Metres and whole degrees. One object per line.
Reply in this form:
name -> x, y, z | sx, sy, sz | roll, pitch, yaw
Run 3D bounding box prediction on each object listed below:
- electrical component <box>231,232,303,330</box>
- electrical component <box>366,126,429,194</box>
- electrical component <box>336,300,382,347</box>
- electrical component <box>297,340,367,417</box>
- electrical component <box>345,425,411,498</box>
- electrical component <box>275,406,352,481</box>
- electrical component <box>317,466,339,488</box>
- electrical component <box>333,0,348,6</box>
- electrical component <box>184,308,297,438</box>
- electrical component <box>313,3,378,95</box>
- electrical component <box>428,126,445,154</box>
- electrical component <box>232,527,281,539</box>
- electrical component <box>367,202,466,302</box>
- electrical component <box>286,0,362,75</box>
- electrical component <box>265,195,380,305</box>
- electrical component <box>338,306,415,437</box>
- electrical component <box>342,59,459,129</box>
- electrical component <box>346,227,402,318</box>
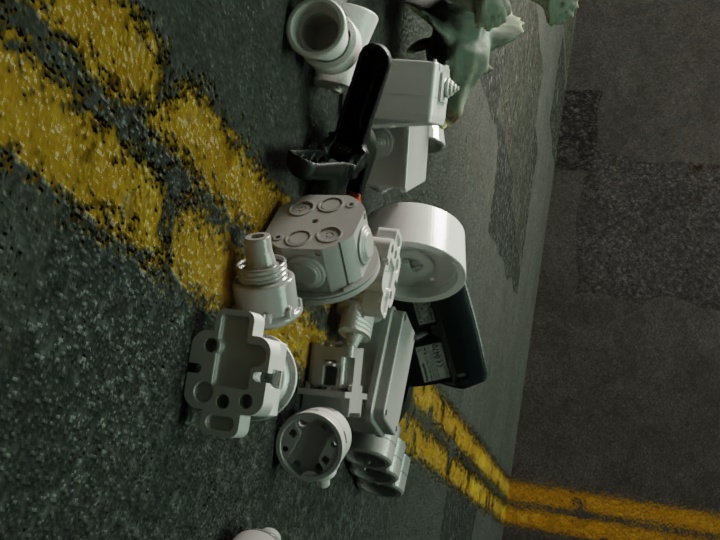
electrical component -> -0.065, 0.006, 0.720 | 0.048, 0.048, 0.062 | -52, 139, -64
electrical component -> 0.033, -0.124, 1.022 | 0.100, 0.048, 0.099 | -37, 132, -71
electrical component -> 0.001, 0.031, 0.980 | 0.043, 0.043, 0.081 | 63, 37, -65
electrical component -> -0.021, 0.094, 0.927 | 0.081, 0.042, 0.063 | 32, 64, -75
electrical component -> 0.021, 0.176, 1.106 | 0.138, 0.052, 0.073 | 72, 28, -58
electrical component -> -0.036, 0.138, 0.870 | 0.047, 0.055, 0.055 | -11, 108, -78
electrical component -> -0.033, 0.165, 0.928 | 0.035, 0.035, 0.061 | -67, 160, -47
electrical component -> -0.028, -0.217, 0.766 | 0.078, 0.040, 0.040 | 22, 75, -75
electrical component -> -0.074, 0.067, 0.686 | 0.057, 0.058, 0.078 | 28, 69, -71
electrical component -> -0.014, -0.171, 0.841 | 0.044, 0.044, 0.065 | 26, 76, -75
electrical component -> 0.074, -0.166, 1.181 | 0.044, 0.044, 0.065 | 57, 37, -68
electrical component -> -0.075, 0.206, 0.771 | 0.062, 0.043, 0.043 | -41, 136, -71
electrical component -> 0.050, -0.022, 1.029 | 0.108, 0.108, 0.060 | 74, 21, -56
electrical component -> -0.025, -0.170, 0.788 | 0.055, 0.045, 0.045 | 18, 79, -76
electrical component -> -0.028, -0.015, 0.780 | 0.080, 0.080, 0.051 | -66, 152, -48
electrical component -> 0.011, 0.095, 1.021 | 0.078, 0.057, 0.113 | 64, 35, -64
electrical component -> 0.038, -0.151, 0.934 | 0.062, 0.096, 0.061 | -18, 114, -74
electrical component -> 0.000, 0.000, 0.936 | 0.058, 0.057, 0.078 | 66, 33, -63
